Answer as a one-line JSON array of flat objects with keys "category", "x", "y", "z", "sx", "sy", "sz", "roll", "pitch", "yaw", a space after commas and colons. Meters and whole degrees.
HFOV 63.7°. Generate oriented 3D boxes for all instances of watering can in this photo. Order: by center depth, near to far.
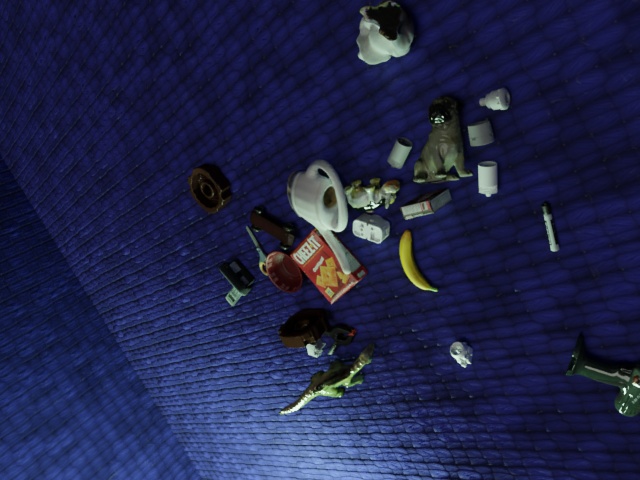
[{"category": "watering can", "x": 0.005, "y": -0.076, "z": 1.509, "sx": 0.226, "sy": 0.105, "sz": 0.341, "roll": 24, "pitch": 130, "yaw": 49}]

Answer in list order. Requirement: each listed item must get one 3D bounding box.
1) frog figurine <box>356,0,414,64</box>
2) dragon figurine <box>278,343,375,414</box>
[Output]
[{"category": "frog figurine", "x": 0.152, "y": -0.478, "z": 1.217, "sx": 0.138, "sy": 0.124, "sz": 0.157, "roll": 31, "pitch": 168, "yaw": 10}, {"category": "dragon figurine", "x": 0.019, "y": 0.475, "z": 1.716, "sx": 0.124, "sy": 0.411, "sz": 0.239, "roll": 55, "pitch": 176, "yaw": 19}]
